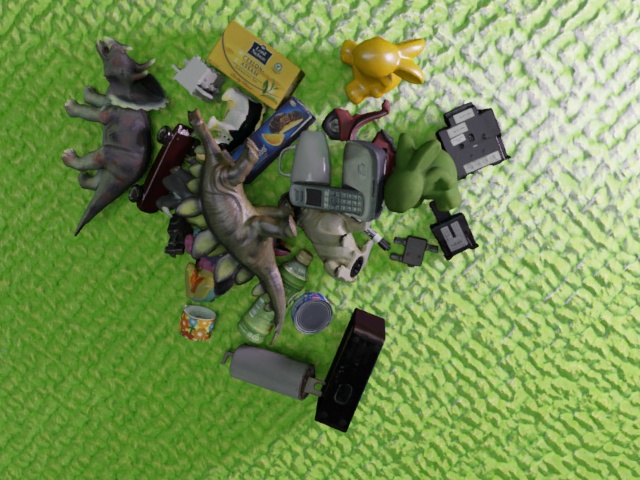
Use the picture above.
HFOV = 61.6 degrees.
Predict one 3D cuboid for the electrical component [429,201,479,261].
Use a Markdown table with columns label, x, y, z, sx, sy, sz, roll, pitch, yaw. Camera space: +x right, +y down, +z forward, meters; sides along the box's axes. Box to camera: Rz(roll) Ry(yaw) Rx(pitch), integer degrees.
| label | x | y | z | sx | sy | sz | roll | pitch | yaw |
| --- | --- | --- | --- | --- | --- | --- | --- | --- | --- |
| electrical component | 0.261 | -0.027 | 1.080 | 0.075 | 0.048 | 0.119 | -22 | 96 | 9 |

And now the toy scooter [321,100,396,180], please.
| label | x | y | z | sx | sy | sz | roll | pitch | yaw |
| --- | --- | --- | --- | --- | --- | --- | --- | --- | --- |
| toy scooter | 0.102 | -0.197 | 1.057 | 0.135 | 0.075 | 0.183 | -34 | 100 | 5 |

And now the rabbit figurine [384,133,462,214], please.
| label | x | y | z | sx | sy | sz | roll | pitch | yaw |
| --- | --- | --- | --- | --- | --- | --- | --- | --- | --- |
| rabbit figurine | 0.184 | -0.111 | 0.987 | 0.121 | 0.170 | 0.158 | 20 | 122 | 32 |

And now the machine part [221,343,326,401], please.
| label | x | y | z | sx | sy | sz | roll | pitch | yaw |
| --- | --- | --- | --- | --- | --- | --- | --- | --- | --- |
| machine part | -0.100 | 0.275 | 1.130 | 0.243 | 0.079 | 0.079 | 12 | 100 | 24 |

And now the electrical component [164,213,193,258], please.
| label | x | y | z | sx | sy | sz | roll | pitch | yaw |
| --- | --- | --- | --- | --- | --- | --- | --- | --- | --- |
| electrical component | -0.299 | -0.010 | 1.124 | 0.045 | 0.078 | 0.102 | -9 | 54 | 12 |

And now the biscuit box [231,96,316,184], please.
| label | x | y | z | sx | sy | sz | roll | pitch | yaw |
| --- | --- | --- | --- | --- | --- | --- | --- | --- | --- |
| biscuit box | -0.103 | -0.199 | 1.091 | 0.202 | 0.063 | 0.059 | -42 | 90 | 11 |

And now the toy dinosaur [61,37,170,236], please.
| label | x | y | z | sx | sy | sz | roll | pitch | yaw |
| --- | --- | --- | --- | --- | --- | --- | --- | --- | --- |
| toy dinosaur | -0.414 | -0.199 | 1.108 | 0.192 | 0.131 | 0.404 | 7 | 105 | 6 |

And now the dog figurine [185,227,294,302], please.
| label | x | y | z | sx | sy | sz | roll | pitch | yaw |
| --- | --- | --- | --- | --- | --- | --- | --- | --- | --- |
| dog figurine | -0.165 | 0.039 | 1.114 | 0.219 | 0.108 | 0.191 | 1 | 98 | 4 |

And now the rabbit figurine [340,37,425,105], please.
| label | x | y | z | sx | sy | sz | roll | pitch | yaw |
| --- | --- | --- | --- | --- | --- | --- | --- | --- | --- |
| rabbit figurine | 0.112 | -0.320 | 0.993 | 0.162 | 0.173 | 0.121 | 3 | 95 | 11 |

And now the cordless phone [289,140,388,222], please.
| label | x | y | z | sx | sy | sz | roll | pitch | yaw |
| --- | --- | --- | --- | --- | --- | --- | --- | --- | --- |
| cordless phone | 0.032 | -0.117 | 1.007 | 0.184 | 0.089 | 0.146 | 7 | 117 | 12 |

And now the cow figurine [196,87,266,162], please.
| label | x | y | z | sx | sy | sz | roll | pitch | yaw |
| --- | --- | --- | --- | --- | --- | --- | --- | --- | --- |
| cow figurine | -0.181 | -0.220 | 1.098 | 0.098 | 0.068 | 0.167 | 30 | 101 | -5 |

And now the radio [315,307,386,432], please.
| label | x | y | z | sx | sy | sz | roll | pitch | yaw |
| --- | --- | --- | --- | --- | --- | --- | --- | --- | --- |
| radio | 0.061 | 0.266 | 1.103 | 0.073 | 0.131 | 0.229 | 20 | 100 | 2 |

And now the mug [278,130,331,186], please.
| label | x | y | z | sx | sy | sz | roll | pitch | yaw |
| --- | --- | --- | --- | --- | --- | --- | --- | --- | --- |
| mug | -0.027 | -0.165 | 1.083 | 0.110 | 0.081 | 0.107 | 5 | 89 | 8 |

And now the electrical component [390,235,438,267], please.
| label | x | y | z | sx | sy | sz | roll | pitch | yaw |
| --- | --- | --- | --- | --- | --- | --- | --- | --- | --- |
| electrical component | 0.194 | 0.025 | 1.108 | 0.094 | 0.021 | 0.063 | 12 | 100 | 4 |

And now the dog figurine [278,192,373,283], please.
| label | x | y | z | sx | sy | sz | roll | pitch | yaw |
| --- | --- | --- | --- | --- | --- | --- | --- | --- | --- |
| dog figurine | 0.000 | -0.006 | 1.105 | 0.191 | 0.121 | 0.172 | 25 | 124 | 30 |

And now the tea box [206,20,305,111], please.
| label | x | y | z | sx | sy | sz | roll | pitch | yaw |
| --- | --- | --- | --- | --- | --- | --- | --- | --- | --- |
| tea box | -0.126 | -0.343 | 1.071 | 0.170 | 0.068 | 0.098 | 35 | 101 | 2 |

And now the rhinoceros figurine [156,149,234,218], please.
| label | x | y | z | sx | sy | sz | roll | pitch | yaw |
| --- | --- | --- | --- | --- | --- | --- | --- | --- | --- |
| rhinoceros figurine | -0.245 | -0.109 | 1.073 | 0.190 | 0.073 | 0.112 | -18 | 114 | 17 |

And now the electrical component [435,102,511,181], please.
| label | x | y | z | sx | sy | sz | roll | pitch | yaw |
| --- | --- | --- | --- | --- | --- | --- | --- | --- | --- |
| electrical component | 0.293 | -0.196 | 1.047 | 0.115 | 0.058 | 0.134 | -21 | 95 | 7 |

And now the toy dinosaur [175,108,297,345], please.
| label | x | y | z | sx | sy | sz | roll | pitch | yaw |
| --- | --- | --- | --- | --- | --- | --- | --- | --- | --- |
| toy dinosaur | -0.144 | -0.019 | 1.008 | 0.199 | 0.105 | 0.470 | -25 | 102 | 9 |

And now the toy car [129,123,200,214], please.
| label | x | y | z | sx | sy | sz | roll | pitch | yaw |
| --- | --- | --- | --- | --- | --- | --- | --- | --- | --- |
| toy car | -0.323 | -0.148 | 1.115 | 0.053 | 0.089 | 0.202 | 37 | 104 | 45 |
